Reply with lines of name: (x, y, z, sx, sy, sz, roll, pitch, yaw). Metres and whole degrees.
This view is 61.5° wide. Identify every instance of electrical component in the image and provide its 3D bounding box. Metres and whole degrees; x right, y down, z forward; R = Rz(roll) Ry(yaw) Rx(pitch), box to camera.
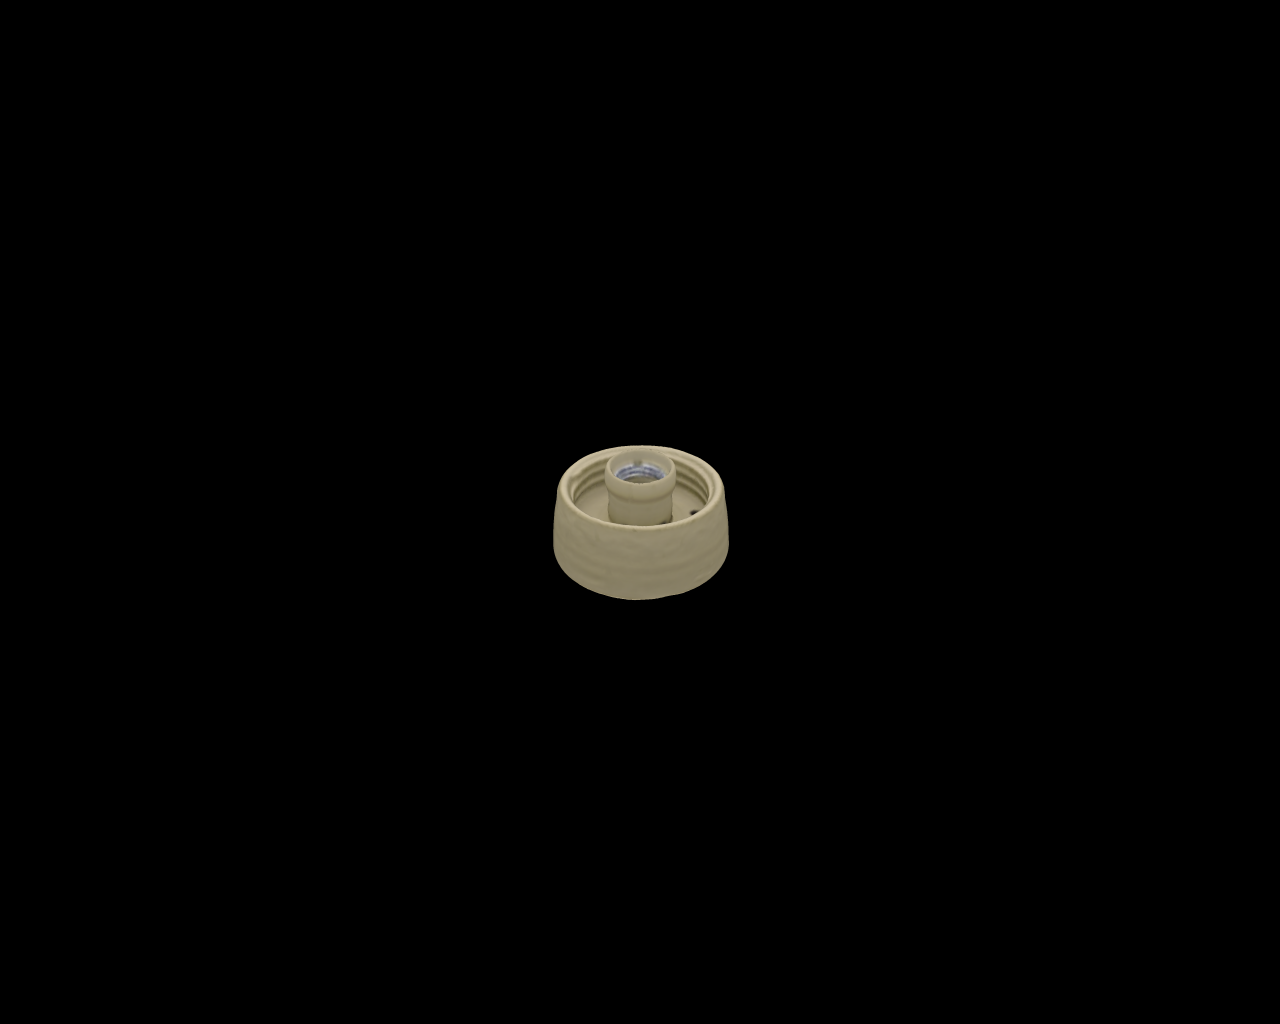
electrical component: (0.001, -0.003, 0.650, 0.108, 0.060, 0.108, 0, 33, 0)
